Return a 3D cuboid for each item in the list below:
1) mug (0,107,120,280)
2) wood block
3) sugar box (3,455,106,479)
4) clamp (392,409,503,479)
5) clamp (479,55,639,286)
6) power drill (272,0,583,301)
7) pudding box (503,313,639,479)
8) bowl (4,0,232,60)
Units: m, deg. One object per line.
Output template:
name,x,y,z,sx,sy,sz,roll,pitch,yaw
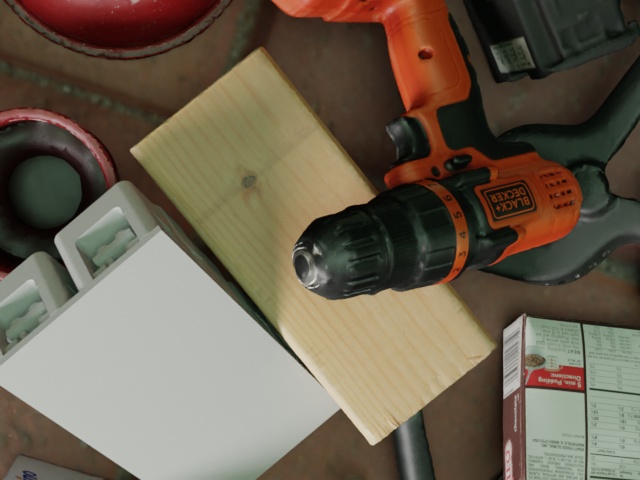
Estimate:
mug,-0.166,-0.031,0.591,0.117,0.081,0.093,21,94,-7
wood block,-0.004,0.001,0.605,0.091,0.090,0.206,-38,98,1
sugar box,-0.103,0.180,0.615,0.176,0.093,0.048,15,95,-6
clamp,0.087,0.181,0.659,0.120,0.039,0.171,10,100,-9
clamp,0.156,-0.041,0.609,0.210,0.036,0.164,-13,89,19
power drill,0.037,-0.067,0.548,0.184,0.057,0.188,-13,78,-39
pudding box,0.157,0.104,0.633,0.090,0.039,0.113,7,68,-7
bowl,-0.115,-0.183,0.592,0.162,0.055,0.162,-1,97,-5
